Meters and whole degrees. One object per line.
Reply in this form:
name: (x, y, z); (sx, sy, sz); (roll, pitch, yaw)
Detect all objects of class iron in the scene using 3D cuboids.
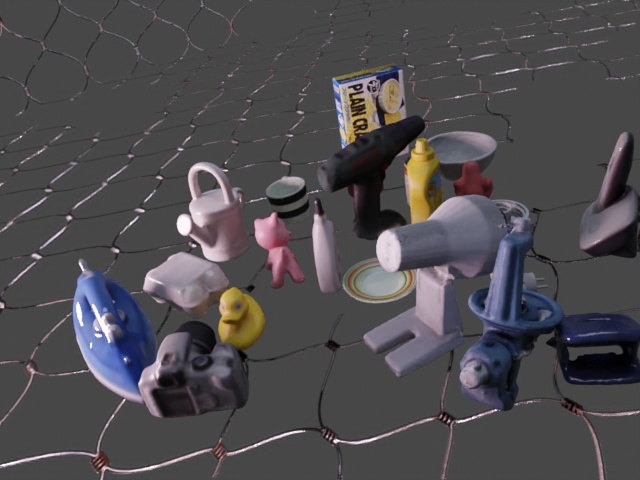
iron: (-0.329, 0.133, 0.906); (0.119, 0.142, 0.257); (-26, 35, -22)

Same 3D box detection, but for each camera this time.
camera: (-0.180, 0.174, 0.838); (0.143, 0.101, 0.136); (-7, 32, 5)

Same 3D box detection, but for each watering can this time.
watering can: (-0.206, -0.059, 1.123); (0.100, 0.194, 0.173); (-4, 33, 11)

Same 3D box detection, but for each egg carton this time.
egg carton: (-0.240, 0.080, 1.033); (0.149, 0.069, 0.107); (15, 40, 35)

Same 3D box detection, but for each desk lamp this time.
desk lamp: (0.161, 0.056, 0.818); (0.204, 0.214, 0.117); (-25, 35, -21)

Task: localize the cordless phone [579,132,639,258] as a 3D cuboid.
cordless phone: (0.490, -0.075, 0.955); (0.094, 0.185, 0.148); (4, 35, 22)

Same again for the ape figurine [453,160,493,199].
ape figurine: (0.310, -0.120, 1.167); (0.077, 0.092, 0.076); (6, 36, 25)

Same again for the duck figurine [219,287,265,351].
duck figurine: (-0.133, 0.116, 0.930); (0.077, 0.086, 0.104); (-4, 33, 11)

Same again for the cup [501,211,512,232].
cup: (0.284, 0.002, 0.980); (0.117, 0.095, 0.092); (19, 42, 38)

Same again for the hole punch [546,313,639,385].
hole punch: (0.365, 0.129, 0.760); (0.108, 0.091, 0.101); (-4, 33, 10)

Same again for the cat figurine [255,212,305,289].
cat figurine: (-0.079, 0.008, 1.053); (0.067, 0.118, 0.127); (-17, 33, -10)

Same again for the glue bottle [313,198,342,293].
glue bottle: (0.009, 0.004, 0.983); (0.037, 0.173, 0.078); (-4, 33, 10)

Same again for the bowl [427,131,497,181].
bowl: (0.308, -0.178, 1.275); (0.167, 0.075, 0.167); (-7, 32, 5)

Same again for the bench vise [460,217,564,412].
bench vise: (0.245, 0.095, 0.725); (0.121, 0.220, 0.207); (3, 34, 21)

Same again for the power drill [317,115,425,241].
power drill: (0.110, -0.114, 1.106); (0.230, 0.209, 0.075); (-22, 34, -18)
